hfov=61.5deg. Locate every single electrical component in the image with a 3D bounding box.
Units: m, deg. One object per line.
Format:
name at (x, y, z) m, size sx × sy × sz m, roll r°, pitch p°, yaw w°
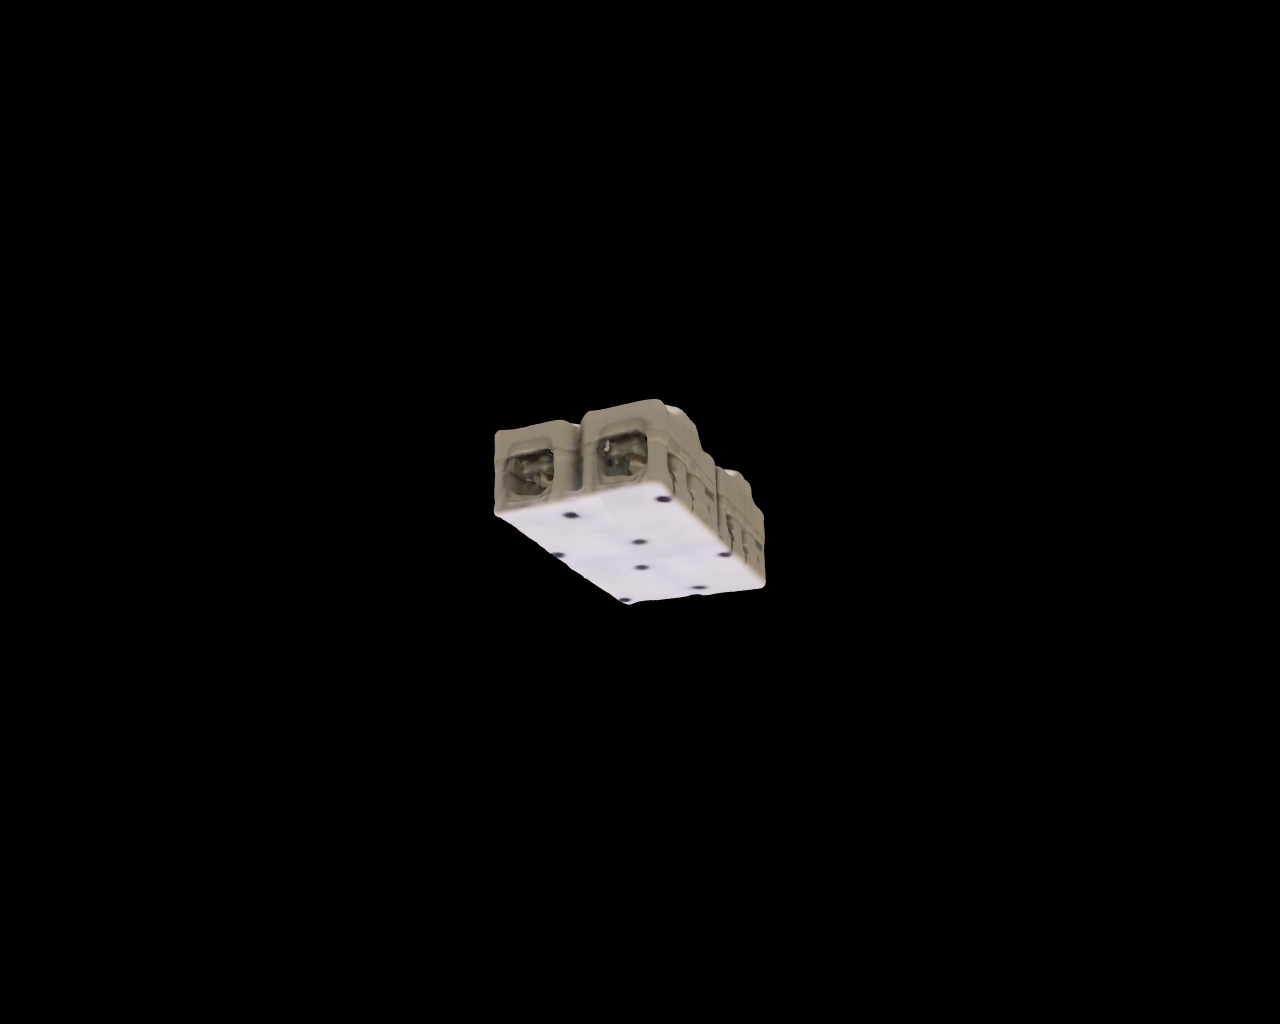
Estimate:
electrical component at (0.001, -0.003, 0.650) m, size 0.105 × 0.060 × 0.186 m, roll -9°, pitch -24°, yaw 22°
